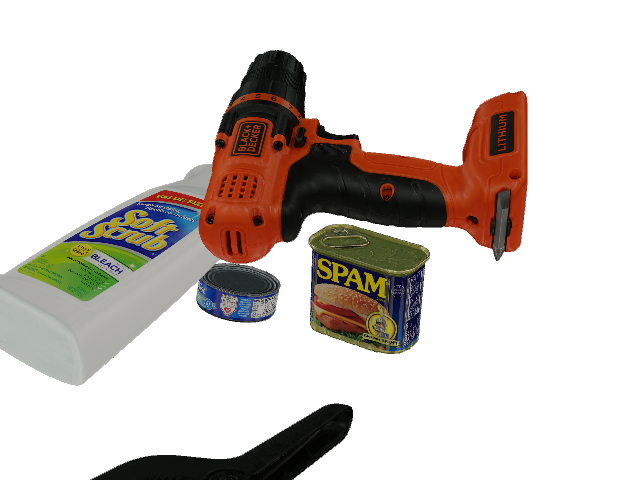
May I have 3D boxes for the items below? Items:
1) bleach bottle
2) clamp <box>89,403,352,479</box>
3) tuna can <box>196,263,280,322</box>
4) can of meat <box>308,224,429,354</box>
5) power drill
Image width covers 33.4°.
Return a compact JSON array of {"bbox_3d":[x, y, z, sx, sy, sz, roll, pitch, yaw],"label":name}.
[{"bbox_3d":[-0.135,0.004,0.822,0.103,0.068,0.250,23,43,24],"label":"bleach bottle"},{"bbox_3d":[-0.047,0.138,0.573,0.209,0.036,0.165,-1,19,-13],"label":"clamp"},{"bbox_3d":[-0.087,0.055,1.119,0.086,0.034,0.086,10,18,-3],"label":"tuna can"},{"bbox_3d":[0.039,0.042,0.914,0.102,0.084,0.057,17,29,29],"label":"can of meat"},{"bbox_3d":[0.029,-0.055,0.645,0.188,0.057,0.184,1,44,8],"label":"power drill"}]
